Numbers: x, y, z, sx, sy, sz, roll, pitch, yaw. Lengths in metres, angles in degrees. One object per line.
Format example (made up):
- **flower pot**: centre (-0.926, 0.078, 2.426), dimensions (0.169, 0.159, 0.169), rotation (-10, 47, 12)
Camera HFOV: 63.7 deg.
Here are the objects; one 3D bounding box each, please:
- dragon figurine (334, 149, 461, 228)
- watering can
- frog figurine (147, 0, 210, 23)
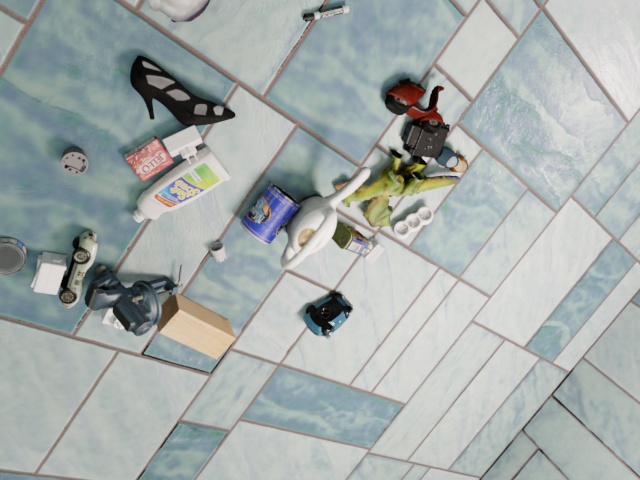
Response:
- **dragon figurine**: centre (0.229, -0.136, 1.567), dimensions (0.409, 0.125, 0.238), rotation (11, 129, -32)
- **watering can**: centre (0.004, -0.070, 1.395), dimensions (0.103, 0.227, 0.346), rotation (37, 96, -19)
- **frog figurine**: centre (-0.305, -0.533, 1.054), dimensions (0.136, 0.125, 0.157), rotation (-30, 140, 15)
